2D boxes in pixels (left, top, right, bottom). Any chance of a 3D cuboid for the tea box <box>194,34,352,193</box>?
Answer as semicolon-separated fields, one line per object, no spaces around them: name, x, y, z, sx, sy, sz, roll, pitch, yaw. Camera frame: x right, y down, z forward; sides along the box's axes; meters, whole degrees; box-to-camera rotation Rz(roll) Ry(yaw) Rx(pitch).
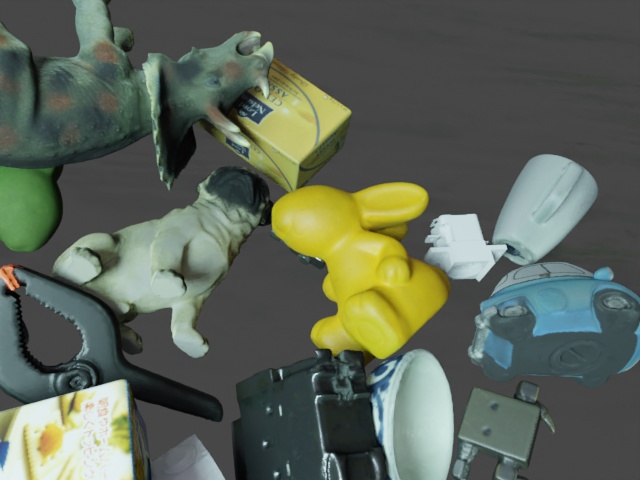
tea box;-0.062;-0.142;0.602;0.170;0.068;0.098;36;64;10

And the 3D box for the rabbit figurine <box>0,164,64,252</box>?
rabbit figurine;-0.320;-0.064;0.524;0.170;0.121;0.159;40;56;-7

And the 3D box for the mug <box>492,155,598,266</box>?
mug;0.235;-0.029;0.565;0.081;0.109;0.107;35;77;6

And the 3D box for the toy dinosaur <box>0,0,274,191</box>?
toy dinosaur;-0.242;-0.126;0.462;0.405;0.131;0.192;-14;75;-31

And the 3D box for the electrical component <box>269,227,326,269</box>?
electrical component;-0.001;-0.002;0.563;0.094;0.021;0.063;30;63;7

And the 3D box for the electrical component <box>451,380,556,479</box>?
electrical component;0.168;0.176;0.482;0.078;0.045;0.102;5;55;28

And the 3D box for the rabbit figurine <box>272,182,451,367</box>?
rabbit figurine;0.036;0.010;0.496;0.162;0.122;0.173;-41;80;-21

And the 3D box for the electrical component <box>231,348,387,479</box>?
electrical component;-0.018;0.158;0.421;0.058;0.134;0.115;16;53;-39

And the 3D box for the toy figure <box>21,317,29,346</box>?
toy figure;-0.329;0.105;0.446;0.154;0.064;0.057;-25;106;-13

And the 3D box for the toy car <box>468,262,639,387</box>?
toy car;0.221;0.073;0.517;0.162;0.109;0.103;-2;40;4

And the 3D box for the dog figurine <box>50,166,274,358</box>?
dog figurine;-0.147;0.000;0.515;0.172;0.121;0.191;11;42;6
